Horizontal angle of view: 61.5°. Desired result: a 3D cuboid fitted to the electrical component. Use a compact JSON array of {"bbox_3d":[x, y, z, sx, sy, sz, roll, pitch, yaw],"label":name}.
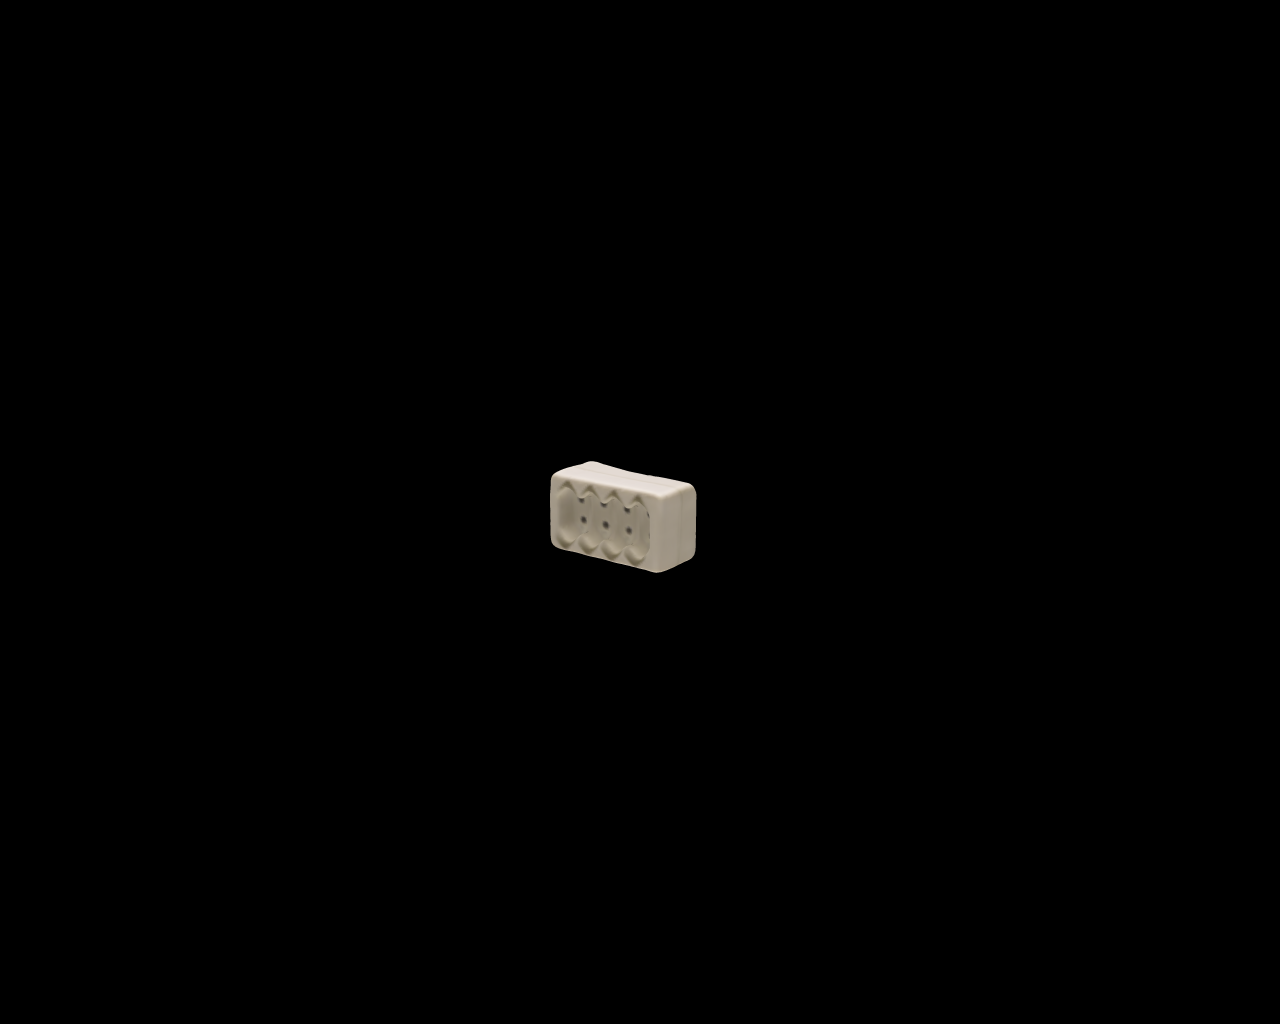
[{"bbox_3d":[0.001,-0.003,0.650,0.083,0.047,0.076,14,22,36],"label":"electrical component"}]
